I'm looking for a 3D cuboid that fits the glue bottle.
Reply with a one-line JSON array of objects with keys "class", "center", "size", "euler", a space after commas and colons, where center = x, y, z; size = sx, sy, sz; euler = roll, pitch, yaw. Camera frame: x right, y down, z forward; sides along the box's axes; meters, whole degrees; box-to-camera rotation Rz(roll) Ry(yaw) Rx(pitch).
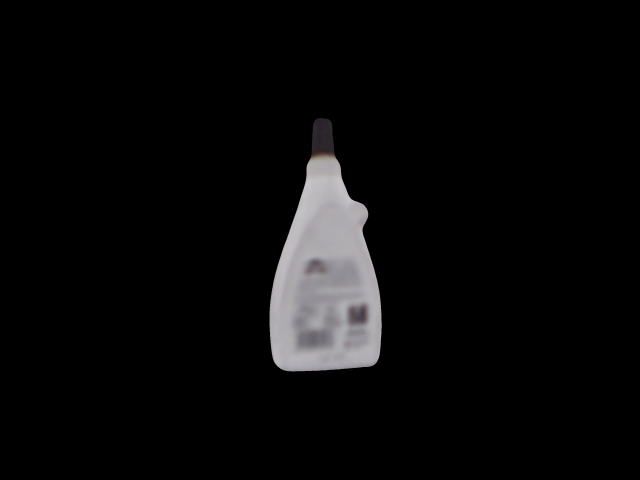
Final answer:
[{"class": "glue bottle", "center": [0.004, 0.001, 0.400], "size": [0.078, 0.173, 0.037], "euler": [0, 0, -15]}]
